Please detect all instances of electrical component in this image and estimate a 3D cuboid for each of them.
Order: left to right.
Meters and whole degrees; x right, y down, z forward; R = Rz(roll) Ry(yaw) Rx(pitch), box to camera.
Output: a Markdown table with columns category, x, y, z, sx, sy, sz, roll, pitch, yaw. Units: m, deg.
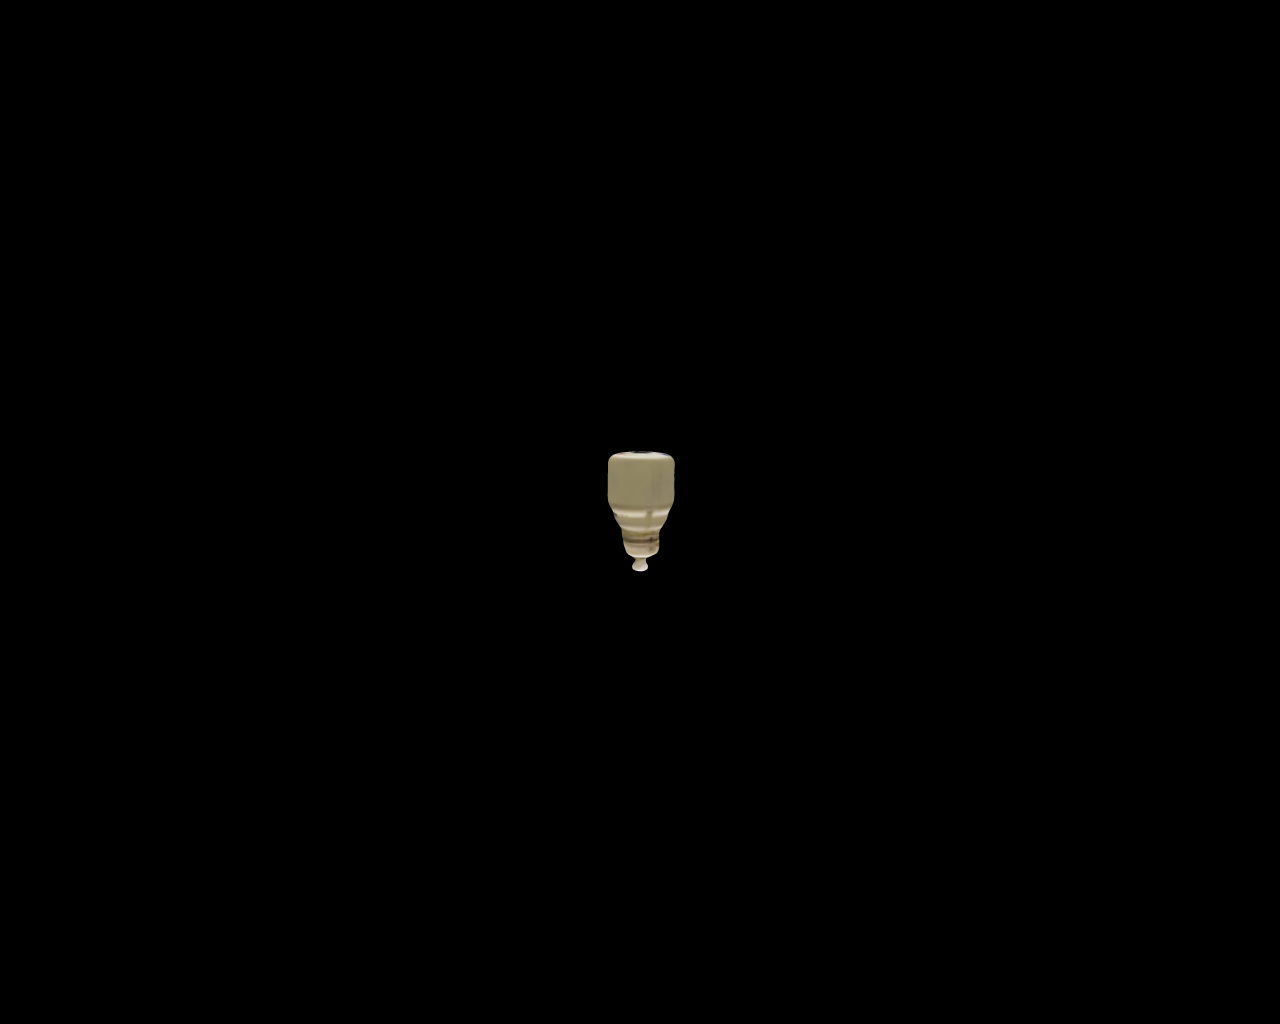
| category | x | y | z | sx | sy | sz | roll | pitch | yaw |
| --- | --- | --- | --- | --- | --- | --- | --- | --- | --- |
| electrical component | 0.001 | -0.003 | 0.650 | 0.040 | 0.078 | 0.040 | 0 | 9 | 0 |
